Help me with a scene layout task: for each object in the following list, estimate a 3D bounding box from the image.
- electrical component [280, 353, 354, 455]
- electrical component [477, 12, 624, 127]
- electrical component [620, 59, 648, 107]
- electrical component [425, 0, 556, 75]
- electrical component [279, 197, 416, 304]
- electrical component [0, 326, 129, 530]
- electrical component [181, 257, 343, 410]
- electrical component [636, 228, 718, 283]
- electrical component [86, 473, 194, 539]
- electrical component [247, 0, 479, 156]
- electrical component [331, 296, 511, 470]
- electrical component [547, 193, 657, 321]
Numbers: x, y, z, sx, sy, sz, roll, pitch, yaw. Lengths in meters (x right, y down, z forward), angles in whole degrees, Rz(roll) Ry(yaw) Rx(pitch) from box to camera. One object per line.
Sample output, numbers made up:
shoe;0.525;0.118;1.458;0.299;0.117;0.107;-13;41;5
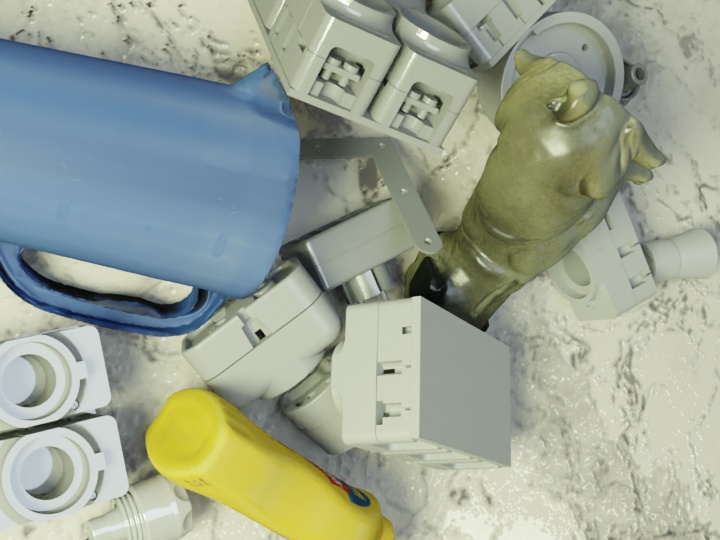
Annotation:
electrical component;-0.019;0.093;0.737;0.047;0.055;0.055;50;66;-19
electrical component;0.142;-0.148;0.834;0.108;0.060;0.108;-8;111;-21
electrical component;0.206;-0.151;0.872;0.043;0.062;0.043;3;84;-28
electrical component;0.104;-0.217;0.800;0.060;0.105;0.186;49;66;-15
electrical component;0.000;0.000;0.759;0.083;0.047;0.075;-27;98;-27
electrical component;-0.238;0.101;0.618;0.186;0.060;0.105;-11;91;-28
electrical component;-0.062;0.045;0.705;0.095;0.053;0.059;-37;104;-1
electrical component;0.260;-0.009;0.900;0.065;0.044;0.044;-9;90;-23
electrical component;-0.139;0.155;0.674;0.062;0.043;0.043;-15;93;-27
electrical component;-0.003;-0.158;0.695;0.105;0.186;0.060;18;116;-25
electrical component;0.045;0.081;0.726;0.150;0.062;0.089;29;58;-56
electrical component;0.186;-0.009;0.855;0.056;0.050;0.089;-26;97;-27
